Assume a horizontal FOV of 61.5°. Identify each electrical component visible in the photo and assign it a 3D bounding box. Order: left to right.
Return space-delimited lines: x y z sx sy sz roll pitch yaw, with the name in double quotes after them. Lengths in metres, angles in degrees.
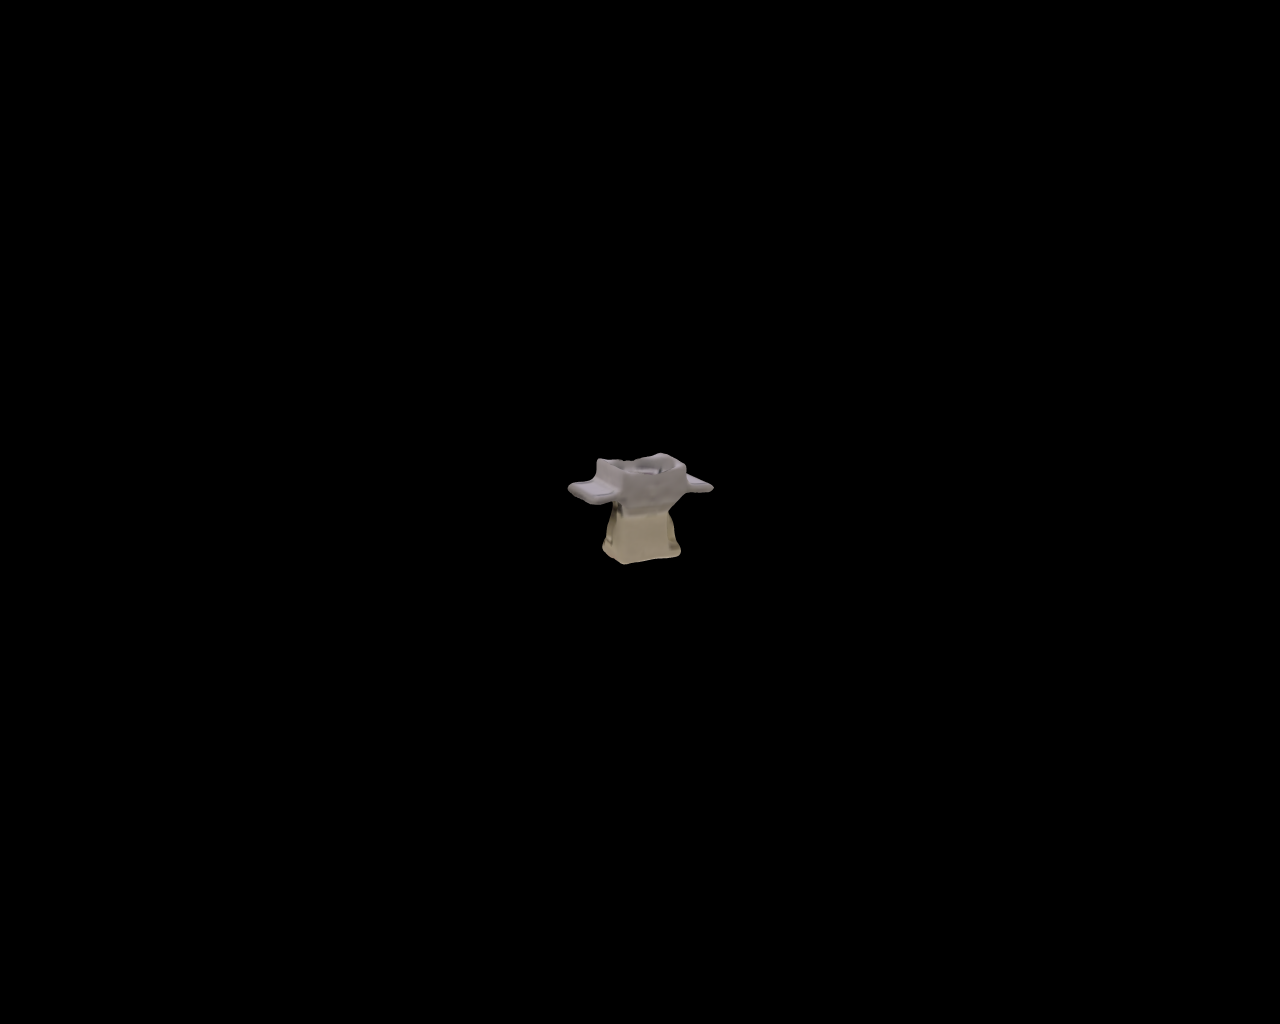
0.001 -0.003 0.650 0.081 0.063 0.042 -6 16 -22 "electrical component"
